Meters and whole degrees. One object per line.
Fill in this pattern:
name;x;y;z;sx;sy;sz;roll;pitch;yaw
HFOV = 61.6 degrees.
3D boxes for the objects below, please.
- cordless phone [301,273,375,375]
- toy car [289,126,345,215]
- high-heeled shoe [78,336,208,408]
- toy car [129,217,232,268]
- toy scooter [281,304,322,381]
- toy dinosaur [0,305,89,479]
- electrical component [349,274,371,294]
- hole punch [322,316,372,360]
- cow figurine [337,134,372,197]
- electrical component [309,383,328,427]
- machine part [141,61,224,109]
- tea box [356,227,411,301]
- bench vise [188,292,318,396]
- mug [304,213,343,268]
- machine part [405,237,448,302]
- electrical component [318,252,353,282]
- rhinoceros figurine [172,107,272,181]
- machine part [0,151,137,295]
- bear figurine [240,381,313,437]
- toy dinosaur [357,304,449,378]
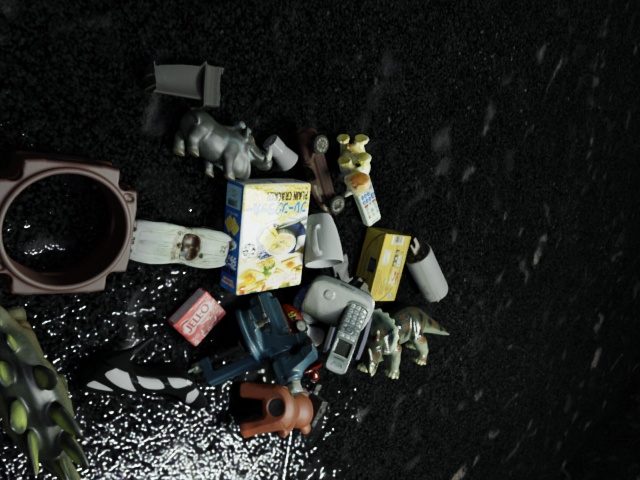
cordless phone;0.021;0.176;1.124;0.146;0.088;0.184;25;66;-7
toy car;-0.008;-0.134;1.086;0.053;0.089;0.201;-35;127;-27
high-heeled shoe;-0.314;0.278;0.982;0.145;0.086;0.248;-39;126;-16
toy car;-0.250;0.008;0.948;0.201;0.056;0.073;8;100;-43
toy scooter;-0.050;0.231;1.153;0.075;0.135;0.183;-18;116;-34
toy dinosaur;-0.419;0.258;0.798;0.105;0.199;0.470;-29;121;-27
electrical component;0.075;0.112;1.247;0.045;0.102;0.078;-39;118;-19
hole punch;0.060;0.208;1.242;0.092;0.116;0.142;15;90;-1
cow figurine;0.071;-0.138;1.115;0.068;0.167;0.098;-3;137;2
electrical component;-0.011;0.396;1.297;0.021;0.063;0.094;28;85;-43
machine part;-0.223;-0.259;0.886;0.139;0.039;0.084;-3;113;-42
tea box;0.149;0.059;1.308;0.098;0.068;0.169;7;102;-42
bench vise;-0.133;0.227;1.060;0.241;0.223;0.128;-24;164;-3
mug;-0.002;-0.003;1.111;0.109;0.081;0.107;32;49;-64
machine part;0.282;0.086;1.429;0.079;0.079;0.243;-47;131;-18
electrical component;0.025;0.043;1.190;0.048;0.075;0.119;-37;131;-26
rhinoceros figurine;-0.168;-0.164;0.952;0.190;0.073;0.112;25;78;-42
machine part;-0.386;-0.024;0.798;0.201;0.087;0.201;2;105;-42
bear figurine;-0.091;0.378;1.206;0.195;0.132;0.120;61;24;-69
toy dinosaur;0.210;0.236;1.403;0.405;0.131;0.192;-20;119;-42
